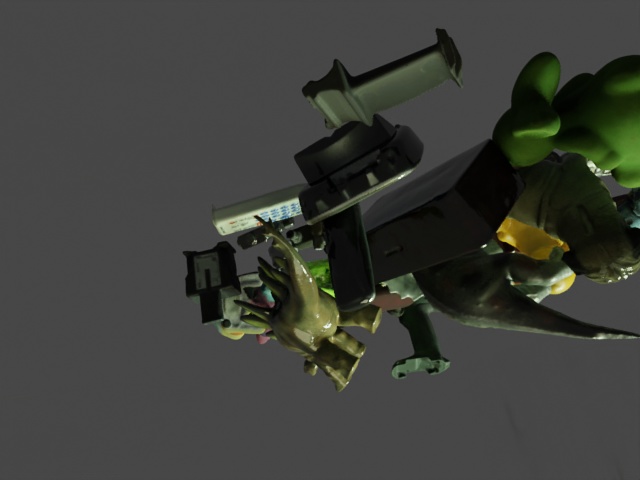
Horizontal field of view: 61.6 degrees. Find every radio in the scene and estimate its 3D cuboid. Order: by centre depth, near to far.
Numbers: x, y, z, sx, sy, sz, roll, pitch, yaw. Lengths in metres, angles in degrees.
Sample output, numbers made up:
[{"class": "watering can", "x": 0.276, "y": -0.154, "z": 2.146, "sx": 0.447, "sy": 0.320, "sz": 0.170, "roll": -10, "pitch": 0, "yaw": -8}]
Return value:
[{"class": "radio", "x": 0.123, "y": -0.026, "z": 0.648, "sx": 0.131, "sy": 0.073, "sz": 0.230, "roll": -45, "pitch": -169, "yaw": -33}]

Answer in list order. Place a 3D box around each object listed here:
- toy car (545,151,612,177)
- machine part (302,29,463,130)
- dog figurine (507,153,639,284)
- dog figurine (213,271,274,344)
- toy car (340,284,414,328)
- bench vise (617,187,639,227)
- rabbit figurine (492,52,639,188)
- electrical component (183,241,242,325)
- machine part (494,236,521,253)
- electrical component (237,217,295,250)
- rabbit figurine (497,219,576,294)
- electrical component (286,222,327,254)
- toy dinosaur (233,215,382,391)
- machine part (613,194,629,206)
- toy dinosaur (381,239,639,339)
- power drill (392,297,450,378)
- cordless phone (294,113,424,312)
[{"class": "toy car", "x": 0.369, "y": -0.104, "z": 0.730, "sx": 0.202, "sy": 0.056, "sz": 0.073, "roll": -19, "pitch": 159, "yaw": 15}, {"class": "machine part", "x": 0.058, "y": -0.141, "z": 0.486, "sx": 0.139, "sy": 0.039, "sz": 0.084, "roll": -17, "pitch": 154, "yaw": 15}, {"class": "dog figurine", "x": 0.267, "y": -0.032, "z": 0.629, "sx": 0.172, "sy": 0.191, "sz": 0.121, "roll": -10, "pitch": 128, "yaw": 23}, {"class": "dog figurine", "x": -0.123, "y": 0.140, "z": 1.015, "sx": 0.191, "sy": 0.108, "sz": 0.219, "roll": -6, "pitch": 161, "yaw": -19}, {"class": "toy car", "x": 0.094, "y": 0.097, "z": 0.923, "sx": 0.202, "sy": 0.053, "sz": 0.089, "roll": -4, "pitch": 138, "yaw": -37}, {"class": "bench vise", "x": 0.497, "y": -0.061, "z": 0.798, "sx": 0.223, "sy": 0.129, "sz": 0.240, "roll": -37, "pitch": 167, "yaw": 32}, {"class": "rabbit figurine", "x": 0.258, "y": -0.117, "z": 0.563, "sx": 0.170, "sy": 0.121, "sz": 0.159, "roll": -10, "pitch": 161, "yaw": 40}, {"class": "electrical component", "x": -0.155, "y": 0.066, "z": 0.783, "sx": 0.075, "sy": 0.119, "sz": 0.047, "roll": -16, "pitch": 158, "yaw": 3}, {"class": "machine part", "x": 0.315, "y": 0.035, "z": 1.061, "sx": 0.179, "sy": 0.056, "sz": 0.179, "roll": -12, "pitch": 160, "yaw": -5}, {"class": "electrical component", "x": -0.082, "y": -0.007, "z": 0.734, "sx": 0.094, "sy": 0.021, "sz": 0.063, "roll": -21, "pitch": -174, "yaw": 26}, {"class": "rabbit figurine", "x": 0.342, "y": 0.007, "z": 0.842, "sx": 0.122, "sy": 0.173, "sz": 0.162, "roll": -28, "pitch": 151, "yaw": 25}, {"class": "electrical component", "x": -0.002, "y": -0.002, "z": 0.781, "sx": 0.078, "sy": 0.045, "sz": 0.102, "roll": -20, "pitch": 170, "yaw": 3}, {"class": "toy dinosaur", "x": -0.022, "y": 0.111, "z": 0.767, "sx": 0.199, "sy": 0.105, "sz": 0.470, "roll": 24, "pitch": 151, "yaw": 10}, {"class": "machine part", "x": 0.561, "y": -0.013, "z": 1.035, "sx": 0.202, "sy": 0.087, "sz": 0.200, "roll": -15, "pitch": 159, "yaw": 10}, {"class": "toy dinosaur", "x": 0.199, "y": 0.052, "z": 0.734, "sx": 0.192, "sy": 0.405, "sz": 0.131, "roll": -28, "pitch": 115, "yaw": -7}, {"class": "power drill", "x": 0.170, "y": 0.170, "z": 1.087, "sx": 0.232, "sy": 0.207, "sz": 0.085, "roll": -6, "pitch": 139, "yaw": 5}, {"class": "cordless phone", "x": 0.050, "y": -0.027, "z": 0.570, "sx": 0.147, "sy": 0.184, "sz": 0.088, "roll": -26, "pitch": 151, "yaw": 31}]
